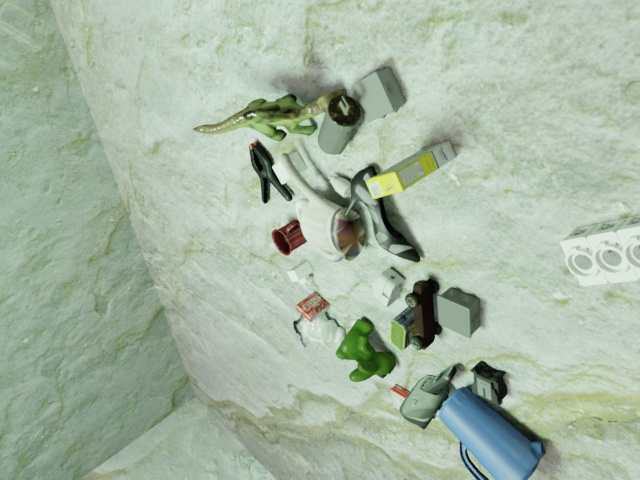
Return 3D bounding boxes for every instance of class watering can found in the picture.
[{"bbox_3d":[0.004,-0.070,1.398,0.225,0.105,0.341,17,137,47],"label":"watering can"}]

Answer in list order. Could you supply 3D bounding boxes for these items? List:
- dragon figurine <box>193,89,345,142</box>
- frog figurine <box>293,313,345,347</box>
[{"bbox_3d":[-0.139,-0.303,1.248,0.244,0.410,0.122,-60,-40,-83],"label":"dragon figurine"},{"bbox_3d":[0.007,0.293,1.735,0.159,0.124,0.136,-9,103,18],"label":"frog figurine"}]
